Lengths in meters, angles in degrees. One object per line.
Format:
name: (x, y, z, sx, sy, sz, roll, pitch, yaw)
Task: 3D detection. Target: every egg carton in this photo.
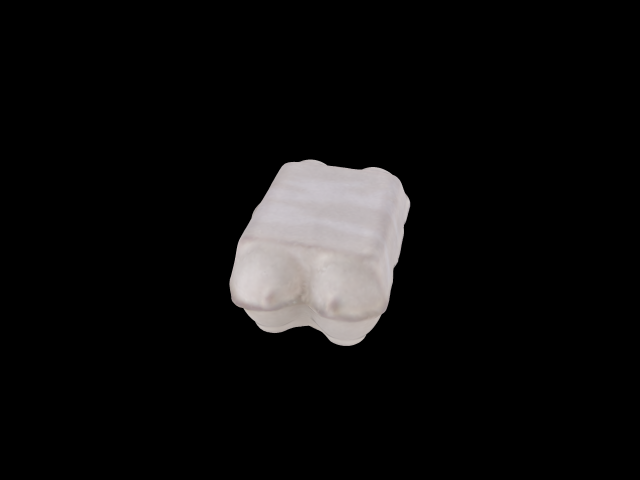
egg carton: (0.004, 0.001, 0.400, 0.107, 0.069, 0.150, 8, 39, 10)
